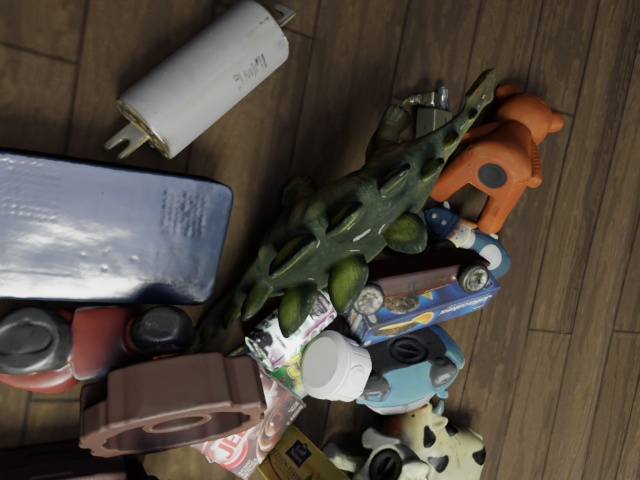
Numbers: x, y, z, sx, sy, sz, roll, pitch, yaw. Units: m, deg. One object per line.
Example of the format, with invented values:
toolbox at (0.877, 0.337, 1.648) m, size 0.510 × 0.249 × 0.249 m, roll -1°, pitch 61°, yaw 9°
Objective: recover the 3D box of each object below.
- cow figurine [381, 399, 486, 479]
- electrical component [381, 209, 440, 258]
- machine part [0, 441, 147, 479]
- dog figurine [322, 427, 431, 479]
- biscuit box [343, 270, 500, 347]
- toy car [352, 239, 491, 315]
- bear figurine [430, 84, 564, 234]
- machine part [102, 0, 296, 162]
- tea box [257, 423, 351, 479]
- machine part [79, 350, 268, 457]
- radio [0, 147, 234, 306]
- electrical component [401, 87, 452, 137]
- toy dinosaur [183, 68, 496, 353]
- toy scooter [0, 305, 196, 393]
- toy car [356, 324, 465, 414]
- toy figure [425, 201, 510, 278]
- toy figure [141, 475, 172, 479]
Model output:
cow figurine at (0.166, 0.289, 0.770) m, size 0.194 × 0.086 × 0.127 m, roll 26°, pitch 83°, yaw -33°
electrical component at (0.095, -0.025, 0.699) m, size 0.075 × 0.048 × 0.119 m, roll -41°, pitch 117°, yaw -17°
machine part at (-0.273, 0.309, 0.529) m, size 0.201 × 0.087 × 0.201 m, roll 2°, pitch 96°, yaw -30°
dog figurine at (0.108, 0.342, 0.701) m, size 0.190 × 0.172 × 0.121 m, roll 42°, pitch 51°, yaw -27°
biscuit box at (0.133, 0.078, 0.705) m, size 0.203 × 0.059 × 0.062 m, roll -14°, pitch 148°, yaw -20°
toy car at (0.107, 0.044, 0.644) m, size 0.202 × 0.089 × 0.053 m, roll -8°, pitch 112°, yaw -18°
bear figurine at (0.249, -0.124, 0.745) m, size 0.120 × 0.132 × 0.196 m, roll 33°, pitch 46°, yaw 4°
machine part at (-0.114, -0.162, 0.540) m, size 0.243 × 0.079 × 0.079 m, roll -44°, pitch 116°, yaw -16°
tea box at (-0.008, 0.284, 0.623) m, size 0.068 × 0.170 × 0.098 m, roll -44°, pitch 115°, yaw -16°
machine part at (-0.136, 0.156, 0.509) m, size 0.179 × 0.179 × 0.056 m, roll 1°, pitch 60°, yaw -29°
radio at (-0.208, -0.009, 0.519) m, size 0.229 × 0.073 × 0.131 m, roll 6°, pitch 97°, yaw -28°
electrical component at (0.140, -0.149, 0.707) m, size 0.078 × 0.045 × 0.102 m, roll -22°, pitch 114°, yaw -54°
toy dinosaur at (-0.001, -0.002, 0.563) m, size 0.105 × 0.199 × 0.471 m, roll 43°, pitch 110°, yaw -15°
toy scooter at (-0.213, 0.109, 0.522) m, size 0.184 × 0.135 × 0.075 m, roll -4°, pitch 65°, yaw -12°
toy car at (0.105, 0.180, 0.710) m, size 0.162 × 0.109 × 0.102 m, roll -16°, pitch 124°, yaw -17°
toy figure at (0.209, 0.001, 0.761) m, size 0.154 × 0.058 × 0.064 m, roll 32°, pitch 68°, yaw -27°
toy figure at (-0.179, 0.309, 0.480) m, size 0.082 × 0.089 × 0.180 m, roll 35°, pitch 84°, yaw -24°
